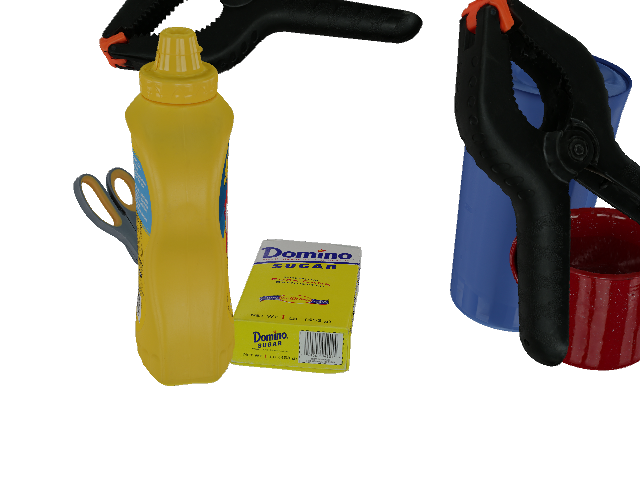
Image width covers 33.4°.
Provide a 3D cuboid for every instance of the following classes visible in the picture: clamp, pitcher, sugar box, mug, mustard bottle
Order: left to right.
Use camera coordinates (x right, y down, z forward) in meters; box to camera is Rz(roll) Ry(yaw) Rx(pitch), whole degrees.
[{"bbox_3d":[-0.077,-0.022,0.591,0.058,0.192,0.096,-2,27,-8],"label":"mustard bottle"},{"bbox_3d":[-0.046,-0.162,0.725,0.210,0.165,0.036,-31,-19,-5],"label":"clamp"},{"bbox_3d":[-0.016,0.049,0.890,0.093,0.048,0.176,5,23,3],"label":"sugar box"},{"bbox_3d":[0.186,-0.039,0.940,0.145,0.243,0.149,21,32,27],"label":"pitcher"},{"bbox_3d":[0.107,-0.030,0.500,0.120,0.171,0.039,-41,9,-27],"label":"clamp"},{"bbox_3d":[0.180,0.031,0.736,0.117,0.081,0.093,23,39,36],"label":"mug"}]

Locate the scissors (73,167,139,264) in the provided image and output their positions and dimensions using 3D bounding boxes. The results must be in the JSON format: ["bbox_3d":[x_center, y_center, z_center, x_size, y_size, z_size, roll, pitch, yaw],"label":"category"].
[{"bbox_3d":[-0.197,0.000,1.191,0.016,0.201,0.096,-27,20,35],"label":"scissors"}]
